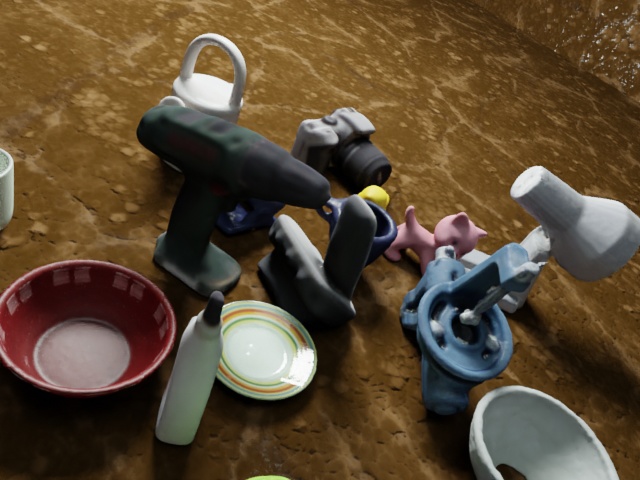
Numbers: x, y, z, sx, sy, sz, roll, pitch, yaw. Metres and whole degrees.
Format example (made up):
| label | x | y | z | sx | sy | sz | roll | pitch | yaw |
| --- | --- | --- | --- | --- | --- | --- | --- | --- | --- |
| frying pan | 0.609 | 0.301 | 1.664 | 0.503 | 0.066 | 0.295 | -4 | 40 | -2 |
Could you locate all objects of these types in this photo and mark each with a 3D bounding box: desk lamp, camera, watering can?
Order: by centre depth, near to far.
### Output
| label | x | y | z | sx | sy | sz | roll | pitch | yaw |
| --- | --- | --- | --- | --- | --- | --- | --- | --- | --- |
| watering can | -0.162 | -0.190 | 0.806 | 0.101 | 0.194 | 0.173 | 18 | 38 | -10 |
| desk lamp | 0.316 | 0.005 | 0.831 | 0.203 | 0.213 | 0.118 | 22 | 37 | -5 |
| camera | 0.048 | -0.149 | 0.955 | 0.144 | 0.101 | 0.136 | -16 | 54 | -42 |

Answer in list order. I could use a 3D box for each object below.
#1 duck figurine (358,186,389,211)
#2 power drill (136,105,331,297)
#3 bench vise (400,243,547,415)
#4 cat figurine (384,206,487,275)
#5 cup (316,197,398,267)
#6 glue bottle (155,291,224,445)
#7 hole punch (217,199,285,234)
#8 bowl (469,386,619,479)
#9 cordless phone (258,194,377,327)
| label | x | y | z | sx | sy | sz | roll | pitch | yaw |
| --- | --- | --- | --- | --- | --- | --- | --- | --- | --- |
| duck figurine | 0.066 | -0.040 | 0.847 | 0.077 | 0.086 | 0.105 | 40 | 39 | 19 |
| power drill | -0.112 | -0.040 | 0.644 | 0.229 | 0.208 | 0.076 | 34 | 38 | 11 |
| bench vise | 0.162 | 0.064 | 0.667 | 0.122 | 0.219 | 0.207 | 4 | 42 | -26 |
| cat figurine | 0.174 | -0.006 | 0.843 | 0.128 | 0.117 | 0.067 | 27 | 37 | 2 |
| cup | 0.035 | -0.002 | 0.776 | 0.117 | 0.095 | 0.092 | 29 | 37 | 5 |
| glue bottle | -0.108 | 0.105 | 0.502 | 0.037 | 0.173 | 0.078 | 14 | 39 | -15 |
| hole punch | -0.105 | -0.076 | 0.788 | 0.101 | 0.091 | 0.108 | -16 | 53 | -41 |
| bowl | 0.224 | 0.244 | 0.608 | 0.168 | 0.074 | 0.167 | 16 | 38 | -13 |
| cordless phone | 0.006 | 0.002 | 0.680 | 0.094 | 0.185 | 0.147 | -9 | 49 | -37 |
